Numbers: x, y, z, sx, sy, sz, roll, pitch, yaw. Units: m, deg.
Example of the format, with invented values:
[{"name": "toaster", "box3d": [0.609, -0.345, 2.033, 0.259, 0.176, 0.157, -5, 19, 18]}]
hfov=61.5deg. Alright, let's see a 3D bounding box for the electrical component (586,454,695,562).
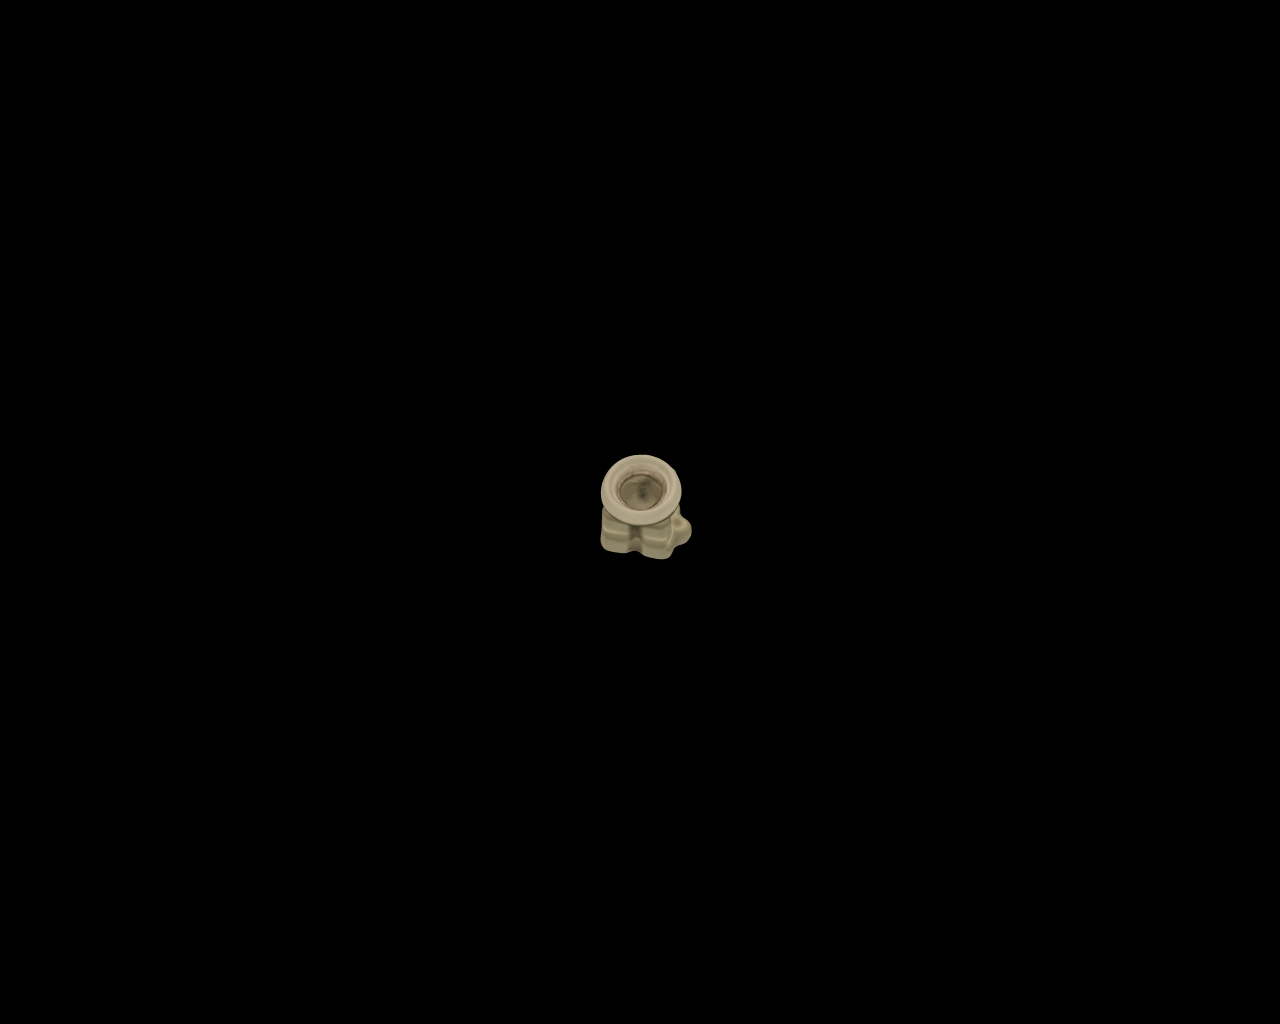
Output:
[{"name": "electrical component", "box3d": [0.001, -0.003, 0.650, 0.066, 0.048, 0.055, 8, -33, 5]}]
